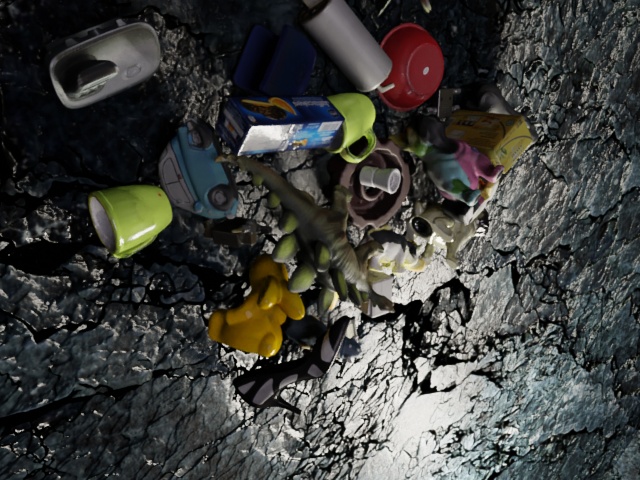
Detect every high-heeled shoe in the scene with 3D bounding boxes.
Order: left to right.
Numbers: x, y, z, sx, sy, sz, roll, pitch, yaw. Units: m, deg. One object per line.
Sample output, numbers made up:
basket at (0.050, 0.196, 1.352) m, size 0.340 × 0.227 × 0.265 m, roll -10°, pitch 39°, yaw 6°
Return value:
high-heeled shoe at (-0.054, 0.211, 0.979) m, size 0.145 × 0.086 × 0.248 m, roll 29°, pitch 103°, yaw 4°

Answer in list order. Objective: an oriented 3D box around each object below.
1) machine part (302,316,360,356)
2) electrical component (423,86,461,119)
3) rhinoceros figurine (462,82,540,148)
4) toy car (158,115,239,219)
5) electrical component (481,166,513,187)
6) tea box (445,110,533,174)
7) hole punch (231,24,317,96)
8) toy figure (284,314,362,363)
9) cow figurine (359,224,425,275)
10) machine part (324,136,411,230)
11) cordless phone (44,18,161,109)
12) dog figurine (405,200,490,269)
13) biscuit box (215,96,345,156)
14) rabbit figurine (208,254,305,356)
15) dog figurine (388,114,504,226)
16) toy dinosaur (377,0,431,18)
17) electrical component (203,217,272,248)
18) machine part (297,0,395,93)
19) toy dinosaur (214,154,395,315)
machine part at (0.023, 0.213, 1.102) m, size 0.139 × 0.039 × 0.084 m, roll -29°, pitch 129°, yaw -26°
electrical component at (0.248, -0.280, 1.088) m, size 0.094 × 0.021 × 0.063 m, roll -14°, pitch 114°, yaw -29°
rhinoceros figurine at (0.390, -0.264, 1.137) m, size 0.190 × 0.112 × 0.073 m, roll 32°, pitch 85°, yaw -30°
toy car at (-0.188, -0.098, 0.804) m, size 0.103 × 0.109 × 0.161 m, roll -21°, pitch 112°, yaw 0°
electrical component at (0.354, -0.164, 1.182) m, size 0.134 × 0.058 × 0.115 m, roll 43°, pitch 79°, yaw -38°
tea box at (0.319, -0.200, 1.072) m, size 0.098 × 0.170 × 0.068 m, roll -47°, pitch 126°, yaw -11°
hole punch at (-0.058, -0.266, 0.841) m, size 0.115 × 0.092 × 0.142 m, roll 19°, pitch 92°, yaw -41°
toy figure at (0.008, 0.188, 1.037) m, size 0.154 × 0.058 × 0.064 m, roll 26°, pitch 88°, yaw -10°
cow figurine at (0.154, 0.019, 1.106) m, size 0.167 × 0.068 × 0.098 m, roll 6°, pitch 97°, yaw -37°
machine part at (0.092, -0.109, 1.021) m, size 0.179 × 0.056 × 0.179 m, roll -13°, pitch 114°, yaw -32°
cordless phone at (-0.254, -0.221, 0.658) m, size 0.146 × 0.184 × 0.088 m, roll -32°, pitch 118°, yaw -21°
dog figurine at (0.282, -0.051, 1.161) m, size 0.190 × 0.121 × 0.172 m, roll -45°, pitch 130°, yaw -31°
biscuit box at (-0.054, -0.175, 0.811) m, size 0.202 × 0.063 × 0.059 m, roll -16°, pitch 151°, yaw -46°
rabbit figurine at (-0.103, 0.105, 0.920) m, size 0.122 × 0.162 × 0.173 m, roll 22°, pitch 76°, yaw -26°
dog figurine at (0.236, -0.147, 1.042) m, size 0.108 × 0.219 × 0.191 m, roll -43°, pitch 160°, yaw -11°
toy dinosaur at (0.042, -0.462, 0.826) m, size 0.405 × 0.131 × 0.192 m, roll -1°, pitch 107°, yaw -28°
electrical component at (-0.139, -0.019, 0.872) m, size 0.078 × 0.102 × 0.045 m, roll -41°, pitch 134°, yaw -47°
machine part at (0.044, -0.329, 0.895) m, size 0.243 × 0.079 × 0.079 m, roll 38°, pitch 84°, yaw -39°
toy dinosaur at (-0.002, -0.003, 0.896) m, size 0.470 × 0.105 × 0.199 m, roll 47°, pitch 36°, yaw -30°
